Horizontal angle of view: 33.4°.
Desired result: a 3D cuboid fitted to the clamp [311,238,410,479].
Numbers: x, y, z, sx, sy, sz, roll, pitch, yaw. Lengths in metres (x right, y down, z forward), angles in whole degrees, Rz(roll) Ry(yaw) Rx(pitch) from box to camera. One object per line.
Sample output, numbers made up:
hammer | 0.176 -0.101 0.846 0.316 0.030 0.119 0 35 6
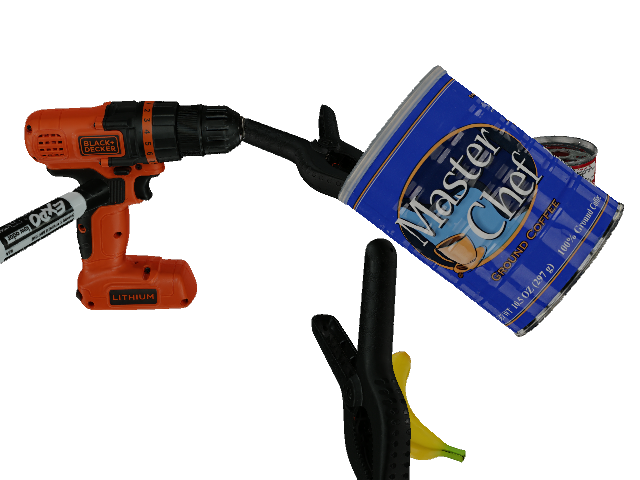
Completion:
clamp | 0.041 0.113 0.854 0.036 0.210 0.165 0 -33 -19

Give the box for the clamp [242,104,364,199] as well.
clamp | -0.009 -0.089 1.108 0.120 0.039 0.172 -13 39 -22

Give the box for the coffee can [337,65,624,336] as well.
coffee can | 0.096 -0.024 0.652 0.140 0.103 0.103 38 3 4

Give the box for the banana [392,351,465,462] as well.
banana | 0.087 0.175 1.126 0.069 0.037 0.198 10 24 -19

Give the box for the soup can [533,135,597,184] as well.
soup can | 0.201 -0.031 0.916 0.068 0.102 0.068 -3 24 1

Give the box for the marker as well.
marker | -0.169 -0.012 0.650 0.020 0.020 0.120 0 22 28

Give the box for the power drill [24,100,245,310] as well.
power drill | -0.152 -0.032 0.926 0.184 0.188 0.057 -1 27 3
